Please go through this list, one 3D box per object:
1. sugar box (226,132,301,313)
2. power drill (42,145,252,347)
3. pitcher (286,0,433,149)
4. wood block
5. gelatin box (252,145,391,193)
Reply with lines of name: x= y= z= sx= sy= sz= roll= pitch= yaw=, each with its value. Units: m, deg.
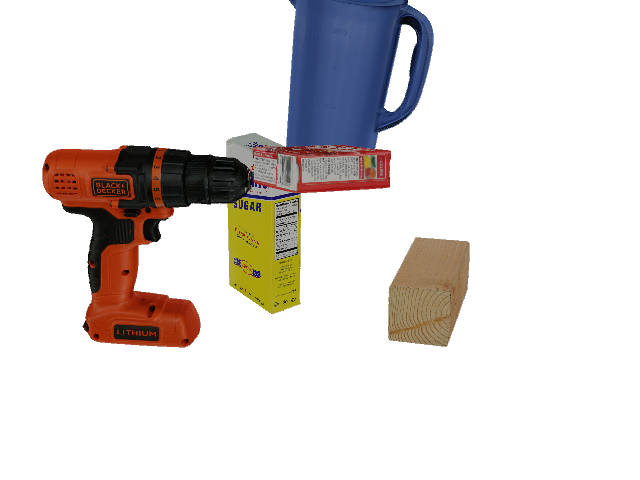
sugar box: x=-0.062 y=-0.019 z=1.155 sx=0.048 sy=0.176 sz=0.093 roll=-18 pitch=29 yaw=-32
power drill: x=-0.150 y=0.004 z=0.963 sx=0.184 sy=0.188 sz=0.057 roll=3 pitch=26 yaw=7
pitcher: x=0.033 y=-0.187 z=1.292 sx=0.144 sy=0.243 sz=0.149 roll=-5 pitch=28 yaw=-24
wood block: x=0.168 y=0.074 z=1.626 sx=0.091 sy=0.090 sz=0.206 roll=5 pitch=22 yaw=14
gelatin box: x=-0.001 y=-0.054 z=0.773 sx=0.073 sy=0.030 sz=0.089 roll=-4 pitch=9 yaw=-23
